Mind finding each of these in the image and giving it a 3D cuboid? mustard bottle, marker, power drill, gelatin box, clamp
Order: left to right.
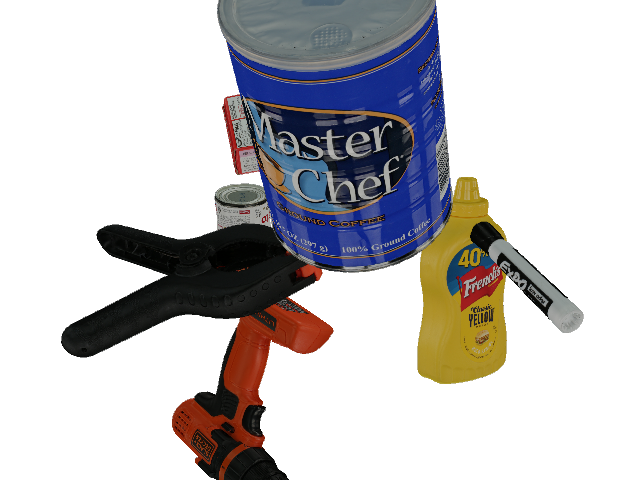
[{"bbox_3d":[-0.088,0.030,0.703,0.172,0.120,0.039,-4,-45,18],"label":"clamp"},{"bbox_3d":[-0.058,0.151,1.021,0.057,0.188,0.185,14,13,-47],"label":"power drill"},{"bbox_3d":[-0.032,-0.092,0.869,0.089,0.030,0.073,-11,44,-4],"label":"gelatin box"},{"bbox_3d":[0.137,0.035,1.016,0.096,0.192,0.058,-10,16,-34],"label":"mustard bottle"},{"bbox_3d":[0.139,0.022,0.738,0.020,0.020,0.121,0,31,-28],"label":"marker"}]

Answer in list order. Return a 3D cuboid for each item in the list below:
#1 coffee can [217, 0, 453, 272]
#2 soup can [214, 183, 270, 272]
[{"bbox_3d":[0.012,-0.068,0.541,0.103,0.102,0.140,0,-43,12],"label":"coffee can"},{"bbox_3d":[-0.094,-0.010,1.288,0.068,0.102,0.068,1,26,0],"label":"soup can"}]
